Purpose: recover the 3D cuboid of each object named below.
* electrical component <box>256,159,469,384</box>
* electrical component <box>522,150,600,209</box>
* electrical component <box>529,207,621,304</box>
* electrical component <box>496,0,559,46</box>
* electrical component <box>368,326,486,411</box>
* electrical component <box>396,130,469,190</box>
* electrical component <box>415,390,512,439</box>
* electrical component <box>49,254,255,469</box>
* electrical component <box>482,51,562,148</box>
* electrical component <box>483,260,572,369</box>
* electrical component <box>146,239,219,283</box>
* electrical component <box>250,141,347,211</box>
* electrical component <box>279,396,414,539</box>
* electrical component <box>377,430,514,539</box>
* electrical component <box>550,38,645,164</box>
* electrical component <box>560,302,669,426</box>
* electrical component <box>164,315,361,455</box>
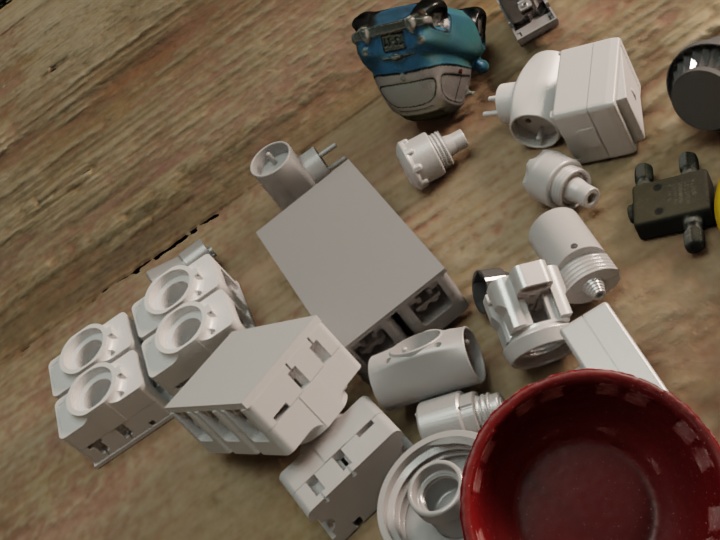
[{"bbox_3d":[0.000,0.000,0.908,0.105,0.060,0.186,-38,41,1],"label":"electrical component"},{"bbox_3d":[0.165,-0.068,0.864,0.043,0.043,0.062,-46,43,-8],"label":"electrical component"},{"bbox_3d":[0.163,-0.006,0.810,0.043,0.043,0.081,-32,42,7],"label":"electrical component"},{"bbox_3d":[0.154,-0.257,1.024,0.042,0.063,0.081,-28,42,12],"label":"electrical component"},{"bbox_3d":[0.054,0.068,0.814,0.077,0.044,0.079,-19,10,19],"label":"electrical component"},{"bbox_3d":[0.067,-0.104,0.966,0.062,0.048,0.048,-27,42,3],"label":"electrical component"},{"bbox_3d":[0.077,0.106,0.774,0.078,0.040,0.040,-20,45,20],"label":"electrical component"},{"bbox_3d":[-0.190,0.078,0.974,0.186,0.060,0.105,-34,41,5],"label":"electrical component"},{"bbox_3d":[0.146,-0.148,0.948,0.079,0.043,0.077,-2,53,34],"label":"electrical component"},{"bbox_3d":[0.125,0.036,0.780,0.058,0.078,0.057,-13,66,-9],"label":"electrical component"},{"bbox_3d":[-0.169,0.001,1.044,0.065,0.044,0.044,-37,41,-5],"label":"electrical component"},{"bbox_3d":[-0.050,-0.089,1.010,0.079,0.077,0.043,-34,41,5],"label":"electrical component"},{"bbox_3d":[-0.008,0.144,0.793,0.089,0.050,0.056,-43,41,-5],"label":"electrical component"},{"bbox_3d":[0.063,0.159,0.722,0.108,0.060,0.108,-20,45,21],"label":"electrical component"},{"bbox_3d":[0.201,-0.145,0.892,0.061,0.061,0.096,-9,49,29],"label":"electrical component"},{"bbox_3d":[0.159,0.080,0.724,0.076,0.047,0.083,-33,51,7],"label":"electrical component"},{"bbox_3d":[-0.075,0.094,0.834,0.089,0.061,0.150,-50,18,-27],"label":"electrical component"}]
